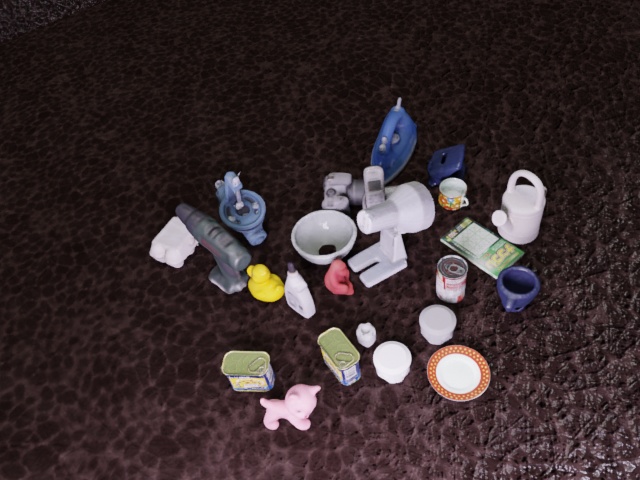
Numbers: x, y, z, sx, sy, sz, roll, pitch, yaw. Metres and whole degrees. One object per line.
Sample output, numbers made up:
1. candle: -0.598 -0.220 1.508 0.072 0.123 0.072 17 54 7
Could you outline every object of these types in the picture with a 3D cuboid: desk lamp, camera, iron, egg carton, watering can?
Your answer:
1. desk lamp: 0.167 -0.020 1.371 0.203 0.214 0.117 -29 51 -16
2. camera: 0.078 -0.124 1.551 0.136 0.101 0.143 -1 49 8
3. iron: 0.202 -0.284 1.643 0.118 0.142 0.258 10 52 18
4. egg carton: -0.378 0.003 1.536 0.107 0.069 0.150 17 54 22
5. watering can: 0.489 -0.083 1.387 0.100 0.194 0.173 20 55 24

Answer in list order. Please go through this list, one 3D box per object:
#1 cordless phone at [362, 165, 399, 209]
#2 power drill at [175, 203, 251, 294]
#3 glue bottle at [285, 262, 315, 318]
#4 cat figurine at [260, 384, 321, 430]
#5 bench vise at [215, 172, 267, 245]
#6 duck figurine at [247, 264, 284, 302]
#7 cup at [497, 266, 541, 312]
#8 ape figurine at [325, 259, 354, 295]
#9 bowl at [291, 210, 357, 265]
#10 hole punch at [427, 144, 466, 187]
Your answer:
1. cordless phone: 0.179 -0.119 1.474 0.147 0.185 0.094 -11 48 0
2. power drill: -0.251 0.028 1.400 0.228 0.209 0.076 30 60 30
3. glue bottle: -0.054 0.108 1.322 0.078 0.173 0.037 34 62 32
4. cat figurine: -0.059 0.333 1.165 0.127 0.118 0.067 -3 49 6
5. bench vise: -0.234 -0.105 1.506 0.206 0.220 0.122 27 58 28
6. duck figurine: -0.136 0.098 1.403 0.104 0.086 0.078 25 58 27
7. cup: 0.434 0.129 1.278 0.091 0.095 0.118 18 55 23
8. ape figurine: 0.046 0.084 1.382 0.076 0.092 0.078 12 52 19
9. bowl: 0.013 0.005 1.467 0.167 0.075 0.167 -4 49 5
10. hole punch: 0.350 -0.209 1.588 0.101 0.091 0.109 8 51 16
